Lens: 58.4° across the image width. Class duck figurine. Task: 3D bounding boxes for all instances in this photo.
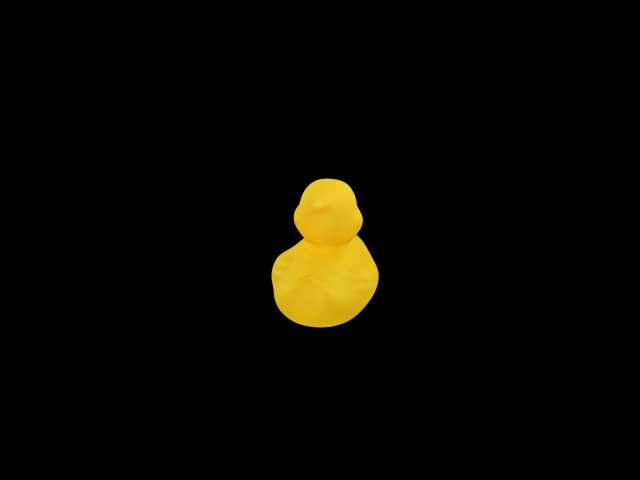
[{"bbox_3d":[0.004,0.001,0.400,0.077,0.086,0.104,8,35,12],"label":"duck figurine"}]
